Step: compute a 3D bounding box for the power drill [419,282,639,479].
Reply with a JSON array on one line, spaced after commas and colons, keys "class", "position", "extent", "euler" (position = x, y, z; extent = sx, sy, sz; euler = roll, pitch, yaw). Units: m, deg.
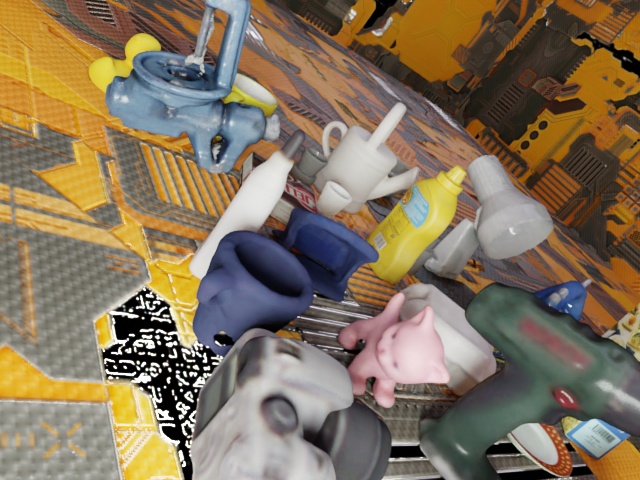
[{"class": "power drill", "position": [0.204, 0.163, 0.542], "extent": [0.229, 0.208, 0.076], "euler": [48, 24, 21]}]

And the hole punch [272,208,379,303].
[{"class": "hole punch", "position": [0.006, 0.002, 0.698], "extent": [0.109, 0.091, 0.101], "euler": [31, 24, -18]}]

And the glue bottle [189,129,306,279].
[{"class": "glue bottle", "position": [-0.065, -0.037, 0.556], "extent": [0.037, 0.173, 0.078], "euler": [33, 23, -13]}]

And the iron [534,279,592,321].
[{"class": "iron", "position": [0.409, 0.124, 1.018], "extent": [0.118, 0.141, 0.259], "euler": [49, 24, 24]}]

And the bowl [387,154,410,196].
[{"class": "bowl", "position": [0.109, -0.140, 1.145], "extent": [0.168, 0.074, 0.167], "euler": [32, 23, -15]}]

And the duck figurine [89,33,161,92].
[{"class": "duck figurine", "position": [-0.250, -0.237, 0.767], "extent": [0.077, 0.086, 0.105], "euler": [44, 23, 13]}]

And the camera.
[{"class": "camera", "position": [-0.010, 0.139, 0.402], "extent": [0.137, 0.100, 0.143], "euler": [30, 24, -21]}]

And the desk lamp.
[{"class": "desk lamp", "position": [0.267, -0.030, 0.996], "extent": [0.118, 0.213, 0.202], "euler": [15, 32, -44]}]

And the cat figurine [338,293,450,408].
[{"class": "cat figurine", "position": [0.080, 0.105, 0.581], "extent": [0.067, 0.117, 0.127], "euler": [30, 24, -21]}]

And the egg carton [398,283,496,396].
[{"class": "egg carton", "position": [0.154, 0.123, 0.724], "extent": [0.150, 0.069, 0.107], "euler": [38, 22, -2]}]

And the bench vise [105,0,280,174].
[{"class": "bench vise", "position": [-0.131, -0.208, 0.718], "extent": [0.208, 0.219, 0.121], "euler": [14, 32, -45]}]

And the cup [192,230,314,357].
[{"class": "cup", "position": [-0.072, 0.055, 0.475], "extent": [0.091, 0.095, 0.118], "euler": [46, 23, 18]}]

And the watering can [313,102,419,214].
[{"class": "watering can", "position": [0.087, -0.143, 0.963], "extent": [0.173, 0.194, 0.101], "euler": [31, 23, -17]}]
